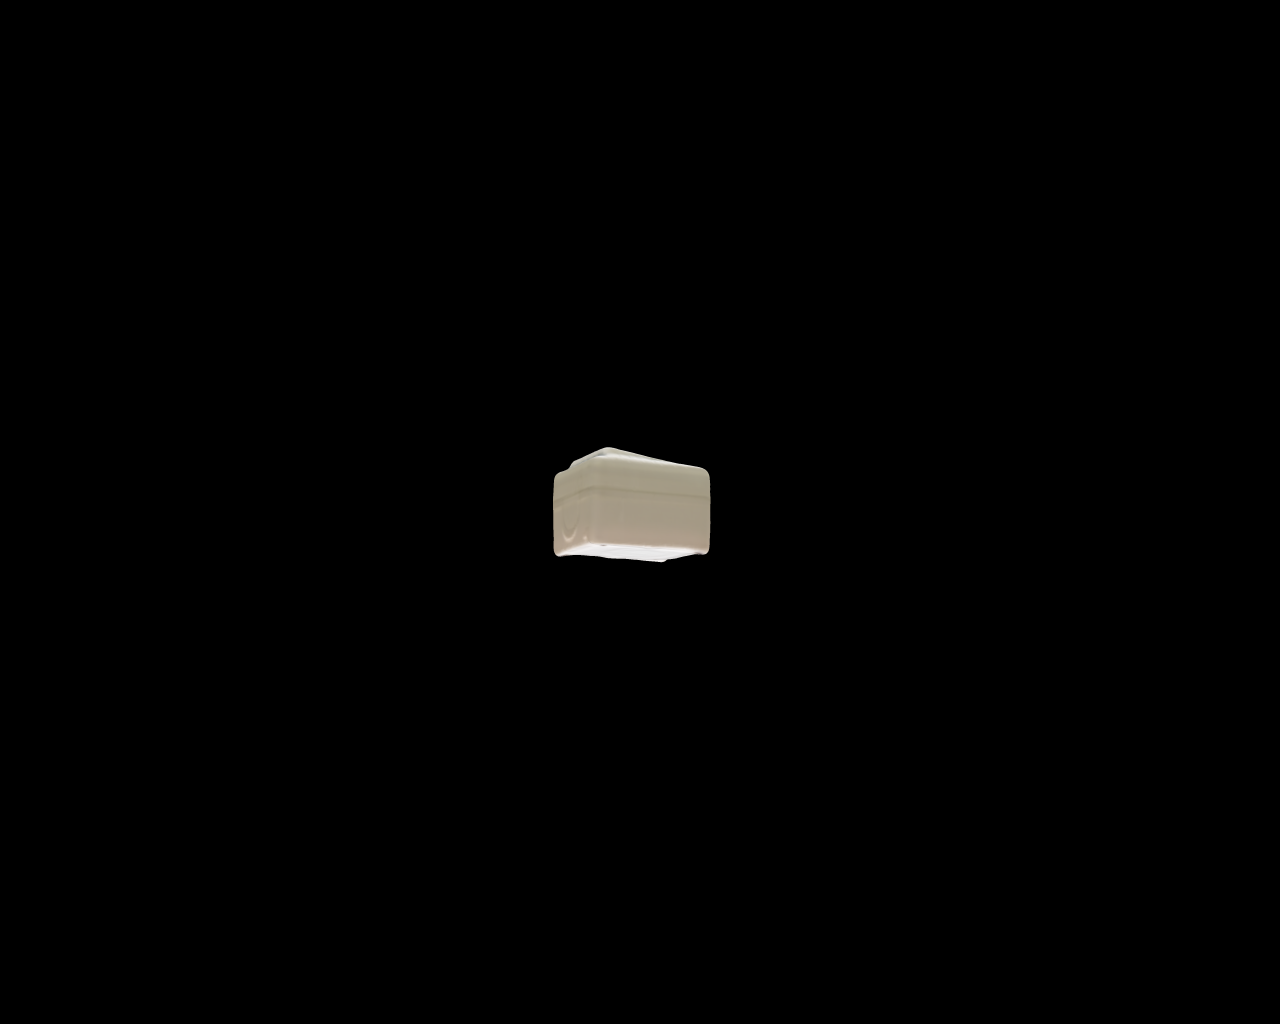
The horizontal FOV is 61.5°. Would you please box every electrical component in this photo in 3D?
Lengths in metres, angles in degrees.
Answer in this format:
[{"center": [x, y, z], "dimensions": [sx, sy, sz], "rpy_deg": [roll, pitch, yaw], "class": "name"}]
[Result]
[{"center": [0.001, -0.003, 0.650], "dimensions": [0.096, 0.061, 0.061], "rpy_deg": [5, -11, -28], "class": "electrical component"}]
